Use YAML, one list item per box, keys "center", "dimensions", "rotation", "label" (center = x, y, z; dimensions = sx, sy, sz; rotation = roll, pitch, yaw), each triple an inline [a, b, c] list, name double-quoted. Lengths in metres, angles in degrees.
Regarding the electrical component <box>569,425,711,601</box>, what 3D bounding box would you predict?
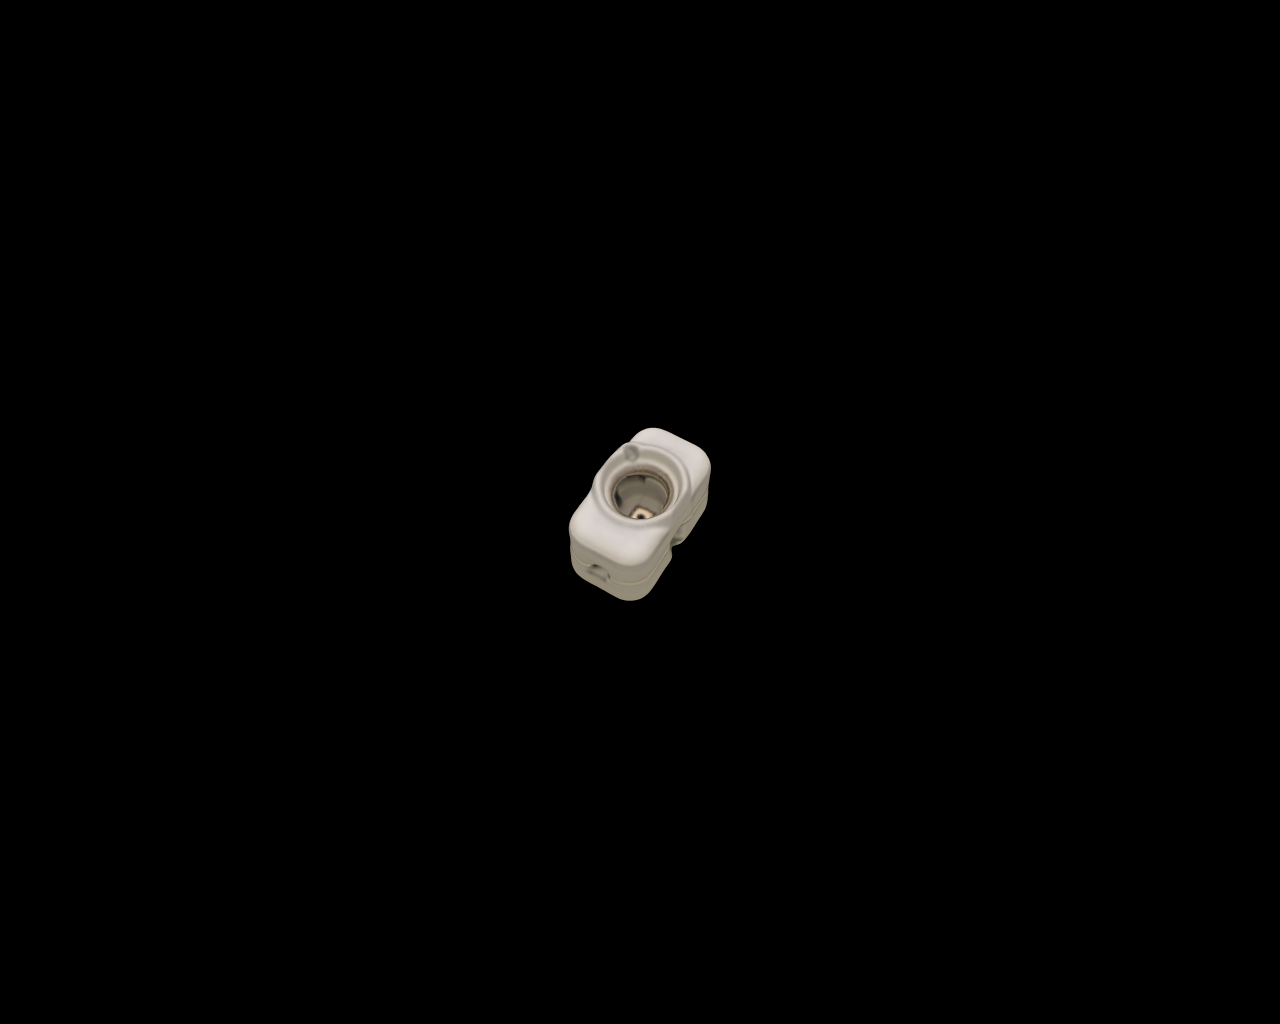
- center: [0.001, -0.003, 0.650]
  dimensions: [0.054, 0.095, 0.059]
  rotation: [28, -28, 16]
  label: "electrical component"
